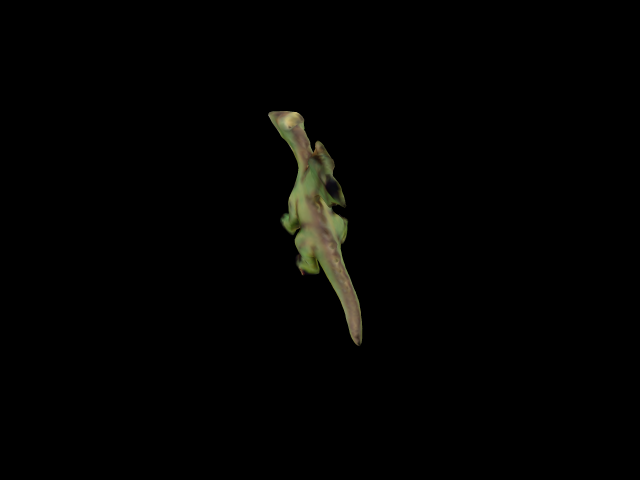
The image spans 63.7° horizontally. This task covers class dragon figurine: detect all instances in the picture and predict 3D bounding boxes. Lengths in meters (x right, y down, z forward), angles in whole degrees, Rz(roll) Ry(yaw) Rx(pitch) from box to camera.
[{"bbox_3d":[0.003,-0.043,0.850,0.122,0.417,0.238,-20,-23,-8],"label":"dragon figurine"}]
